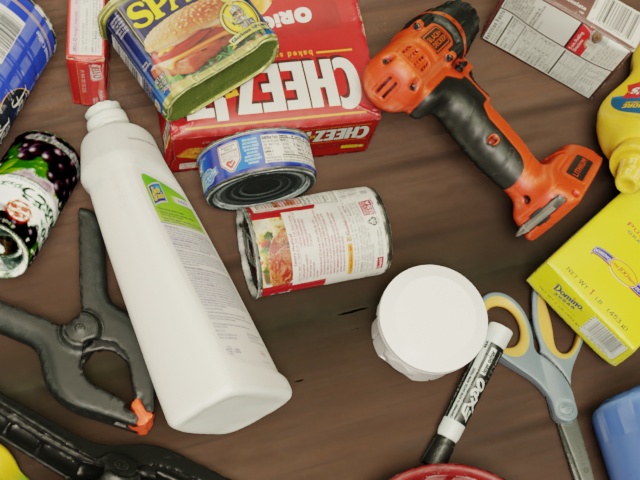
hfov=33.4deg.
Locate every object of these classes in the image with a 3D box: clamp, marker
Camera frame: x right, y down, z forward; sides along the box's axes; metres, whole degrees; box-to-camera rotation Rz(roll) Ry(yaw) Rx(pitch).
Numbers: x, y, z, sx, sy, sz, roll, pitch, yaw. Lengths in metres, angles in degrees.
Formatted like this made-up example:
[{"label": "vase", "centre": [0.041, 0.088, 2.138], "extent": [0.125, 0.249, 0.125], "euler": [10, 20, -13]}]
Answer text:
[{"label": "clamp", "centre": [-0.164, 0.058, 0.756], "extent": [0.171, 0.039, 0.120], "euler": [43, 74, 10]}, {"label": "clamp", "centre": [-0.136, 0.163, 0.678], "extent": [0.209, 0.164, 0.036], "euler": [20, 107, -17]}, {"label": "marker", "centre": [0.107, 0.116, 0.780], "extent": [0.020, 0.020, 0.121], "euler": [29, 77, 1]}]

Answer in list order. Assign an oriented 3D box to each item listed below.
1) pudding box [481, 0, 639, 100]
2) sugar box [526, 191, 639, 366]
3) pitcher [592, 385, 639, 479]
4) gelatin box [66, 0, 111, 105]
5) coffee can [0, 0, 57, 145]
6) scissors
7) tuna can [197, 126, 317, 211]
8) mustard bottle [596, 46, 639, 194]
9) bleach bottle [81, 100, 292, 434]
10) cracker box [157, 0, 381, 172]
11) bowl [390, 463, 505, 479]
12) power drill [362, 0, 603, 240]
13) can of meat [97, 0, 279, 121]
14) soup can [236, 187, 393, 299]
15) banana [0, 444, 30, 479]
[{"label": "pudding box", "centre": [0.197, -0.173, 0.870], "extent": [0.113, 0.090, 0.039], "euler": [32, 70, 2]}, {"label": "sugar box", "centre": [0.252, 0.008, 0.828], "extent": [0.176, 0.048, 0.093], "euler": [-39, 81, -25]}, {"label": "pitcher", "centre": [0.284, 0.215, 0.734], "extent": [0.145, 0.149, 0.243], "euler": [-17, 70, 1]}, {"label": "gelatin box", "centre": [-0.175, -0.157, 0.812], "extent": [0.030, 0.073, 0.089], "euler": [0, 70, -10]}, {"label": "coffee can", "centre": [-0.262, -0.108, 0.754], "extent": [0.103, 0.103, 0.140], "euler": [21, 60, -2]}, {"label": "scissors", "centre": [0.163, 0.119, 0.799], "extent": [0.096, 0.016, 0.201], "euler": [5, 69, -6]}, {"label": "tuna can", "centre": [-0.046, -0.051, 0.788], "extent": [0.086, 0.086, 0.034], "euler": [-9, 74, -13]}, {"label": "mustard bottle", "centre": [0.272, -0.099, 0.838], "extent": [0.096, 0.058, 0.191], "euler": [15, 47, 28]}, {"label": "bleach bottle", "centre": [-0.108, 0.011, 0.760], "extent": [0.068, 0.102, 0.251], "euler": [-31, 68, 15]}, {"label": "cracker box", "centre": [-0.054, -0.171, 0.838], "extent": [0.164, 0.072, 0.214], "euler": [-7, 72, -11]}, {"label": "bowl", "centre": [0.084, 0.236, 0.722], "extent": [0.162, 0.055, 0.162], "euler": [3, 70, -8]}, {"label": "power drill", "centre": [0.131, -0.100, 0.830], "extent": [0.187, 0.057, 0.184], "euler": [43, 39, 0]}, {"label": "can of meat", "centre": [-0.091, -0.144, 0.756], "extent": [0.102, 0.057, 0.084], "euler": [-34, 81, -14]}, {"label": "soup can", "centre": [-0.005, 0.001, 0.786], "extent": [0.102, 0.068, 0.068], "euler": [-10, 72, -13]}, {"label": "banana", "centre": [-0.286, 0.168, 0.696], "extent": [0.197, 0.037, 0.069], "euler": [-15, 73, -14]}]
